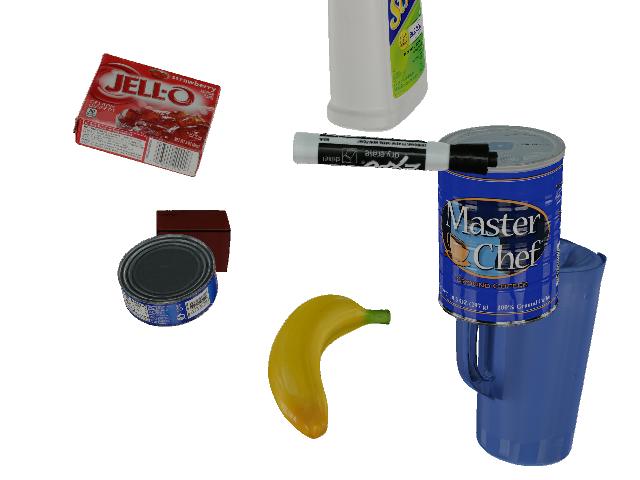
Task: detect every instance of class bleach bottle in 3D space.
[{"bbox_3d":[0.040,-0.221,0.857,0.068,0.251,0.102,12,36,27],"label":"bleach bottle"}]

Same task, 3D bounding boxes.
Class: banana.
[{"bbox_3d":[-0.002,0.082,0.790,0.070,0.037,0.197,7,24,16],"label":"banana"}]

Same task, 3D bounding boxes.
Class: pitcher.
[{"bbox_3d":[0.226,0.122,1.177,0.149,0.243,0.145,6,17,11],"label":"pitcher"}]

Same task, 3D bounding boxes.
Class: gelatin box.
[{"bbox_3d":[-0.122,-0.090,0.756,0.089,0.073,0.030,16,-43,-7],"label":"gelatin box"}]

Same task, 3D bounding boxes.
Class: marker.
[{"bbox_3d":[0.044,-0.052,0.635,0.121,0.020,0.020,4,0,6],"label":"marker"}]

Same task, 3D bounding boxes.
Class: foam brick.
[{"bbox_3d":[-0.138,0.000,1.144,0.078,0.051,0.053,0,25,-9],"label":"foam brick"}]

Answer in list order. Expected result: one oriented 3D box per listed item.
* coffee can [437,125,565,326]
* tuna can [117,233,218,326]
[{"bbox_3d":[0.148,-0.014,0.887,0.103,0.140,0.103,-3,23,1],"label":"coffee can"},{"bbox_3d":[-0.134,0.035,0.943,0.086,0.034,0.086,-2,43,2],"label":"tuna can"}]
